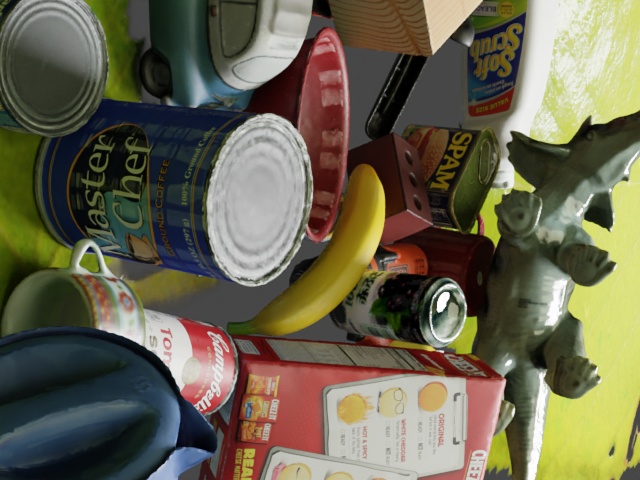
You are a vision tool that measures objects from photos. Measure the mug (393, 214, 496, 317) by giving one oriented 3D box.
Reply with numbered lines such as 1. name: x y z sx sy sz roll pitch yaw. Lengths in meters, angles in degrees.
1. mug: 0.128 0.020 1.055 0.093 0.082 0.117 43 63 -52

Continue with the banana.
1. banana: 0.007 0.011 0.853 0.197 0.070 0.037 -50 152 -29

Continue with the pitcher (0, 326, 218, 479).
1. pitcher: -0.156 0.178 0.607 0.144 0.149 0.243 -31 140 -40

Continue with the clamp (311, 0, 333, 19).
1. clamp: -0.008 -0.253 0.812 0.120 0.039 0.171 -44 141 -18

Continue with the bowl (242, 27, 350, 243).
1. bowl: -0.021 -0.080 0.805 0.162 0.055 0.162 4 90 -77

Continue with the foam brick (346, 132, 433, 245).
1. foam brick: 0.060 -0.045 0.938 0.052 0.051 0.078 26 50 -56

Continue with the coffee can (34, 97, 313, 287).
1. coffee can: -0.090 -0.033 0.659 0.102 0.141 0.103 -19 114 -53

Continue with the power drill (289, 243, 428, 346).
1. power drill: 0.032 0.096 0.953 0.184 0.057 0.188 -7 105 -52

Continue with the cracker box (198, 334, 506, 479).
1. cracker box: 0.019 0.164 0.826 0.213 0.072 0.164 6 104 -20

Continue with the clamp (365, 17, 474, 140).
1. clamp: 0.107 -0.203 0.941 0.036 0.165 0.210 26 63 -13

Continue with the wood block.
1. wood block: 0.096 -0.244 0.853 0.205 0.090 0.091 -49 139 -34

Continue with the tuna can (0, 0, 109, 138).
1. tuna can: -0.166 -0.104 0.624 0.085 0.034 0.086 -20 115 -53

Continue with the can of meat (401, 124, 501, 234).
1. can of meat: 0.112 -0.061 1.008 0.102 0.084 0.057 -63 143 -25

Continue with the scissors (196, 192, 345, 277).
1. scissors: -0.033 -0.030 0.860 0.201 0.016 0.096 -11 106 -55

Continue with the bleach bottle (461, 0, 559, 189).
1. bleach bottle: 0.193 -0.176 1.083 0.067 0.103 0.251 -18 112 -50

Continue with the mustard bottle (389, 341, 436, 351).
1. mustard bottle: 0.102 0.169 0.970 0.191 0.058 0.096 48 58 -50

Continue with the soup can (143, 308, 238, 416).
1. soup can: -0.112 0.082 0.723 0.102 0.069 0.068 22 80 -55
